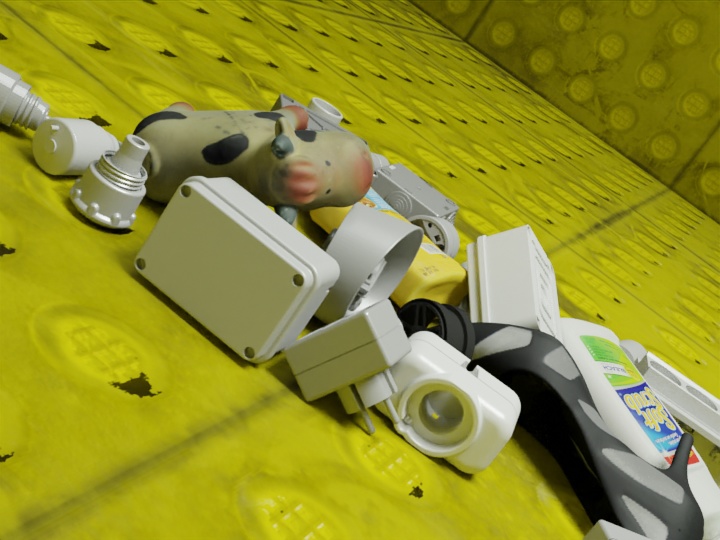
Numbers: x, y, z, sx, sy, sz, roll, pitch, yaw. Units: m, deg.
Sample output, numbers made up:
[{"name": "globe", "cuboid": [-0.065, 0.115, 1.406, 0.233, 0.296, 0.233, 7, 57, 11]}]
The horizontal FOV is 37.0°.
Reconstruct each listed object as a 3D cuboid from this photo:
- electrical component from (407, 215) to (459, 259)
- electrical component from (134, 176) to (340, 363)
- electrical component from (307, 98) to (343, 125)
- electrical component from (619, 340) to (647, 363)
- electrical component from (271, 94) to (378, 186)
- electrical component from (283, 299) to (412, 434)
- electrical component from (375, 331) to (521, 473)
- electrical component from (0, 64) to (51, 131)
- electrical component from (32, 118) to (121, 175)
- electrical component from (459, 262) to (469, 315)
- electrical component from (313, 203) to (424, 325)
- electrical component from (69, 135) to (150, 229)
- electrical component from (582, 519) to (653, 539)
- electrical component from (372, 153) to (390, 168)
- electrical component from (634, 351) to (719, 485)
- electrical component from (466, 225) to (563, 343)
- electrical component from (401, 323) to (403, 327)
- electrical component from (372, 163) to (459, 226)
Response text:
[{"name": "electrical component", "cuboid": [0.066, -0.026, 1.042, 0.055, 0.055, 0.047, 39, 16, 14]}, {"name": "electrical component", "cuboid": [-0.081, -0.002, 0.707, 0.113, 0.078, 0.057, 38, 16, 11]}, {"name": "electrical component", "cuboid": [-0.047, -0.161, 1.192, 0.040, 0.046, 0.040, 30, 20, -12]}, {"name": "electrical component", "cuboid": [0.257, 0.094, 1.077, 0.043, 0.043, 0.081, 42, 21, 23]}, {"name": "electrical component", "cuboid": [-0.045, -0.114, 1.067, 0.109, 0.056, 0.108, 28, 20, -18]}, {"name": "electrical component", "cuboid": [0.000, 0.069, 0.701, 0.076, 0.066, 0.047, 65, 22, 0]}, {"name": "electrical component", "cuboid": [0.059, 0.092, 0.744, 0.095, 0.053, 0.059, 36, 19, 5]}, {"name": "electrical component", "cuboid": [-0.254, -0.123, 0.773, 0.078, 0.040, 0.040, 29, 20, -16]}, {"name": "electrical component", "cuboid": [-0.200, -0.089, 0.778, 0.040, 0.040, 0.078, 40, 20, 17]}, {"name": "electrical component", "cuboid": [0.110, 0.018, 1.020, 0.045, 0.045, 0.055, 32, 19, -6]}, {"name": "electrical component", "cuboid": [0.000, 0.000, 0.806, 0.064, 0.099, 0.099, 28, 19, 3]}, {"name": "electrical component", "cuboid": [-0.166, -0.063, 0.737, 0.048, 0.062, 0.048, 30, 19, -12]}, {"name": "electrical component", "cuboid": [0.180, 0.208, 0.672, 0.083, 0.047, 0.075, 25, 21, -24]}, {"name": "electrical component", "cuboid": [0.006, -0.111, 1.171, 0.044, 0.044, 0.065, 41, 15, 18]}, {"name": "electrical component", "cuboid": [0.303, 0.141, 1.008, 0.121, 0.063, 0.078, 35, 19, 1]}, {"name": "electrical component", "cuboid": [0.133, 0.028, 0.925, 0.078, 0.057, 0.113, 51, 31, -44]}, {"name": "electrical component", "cuboid": [0.009, 0.050, 0.785, 0.044, 0.044, 0.065, 37, 14, 9]}, {"name": "electrical component", "cuboid": [0.049, -0.067, 1.119, 0.100, 0.048, 0.100, 38, 19, 10]}]
